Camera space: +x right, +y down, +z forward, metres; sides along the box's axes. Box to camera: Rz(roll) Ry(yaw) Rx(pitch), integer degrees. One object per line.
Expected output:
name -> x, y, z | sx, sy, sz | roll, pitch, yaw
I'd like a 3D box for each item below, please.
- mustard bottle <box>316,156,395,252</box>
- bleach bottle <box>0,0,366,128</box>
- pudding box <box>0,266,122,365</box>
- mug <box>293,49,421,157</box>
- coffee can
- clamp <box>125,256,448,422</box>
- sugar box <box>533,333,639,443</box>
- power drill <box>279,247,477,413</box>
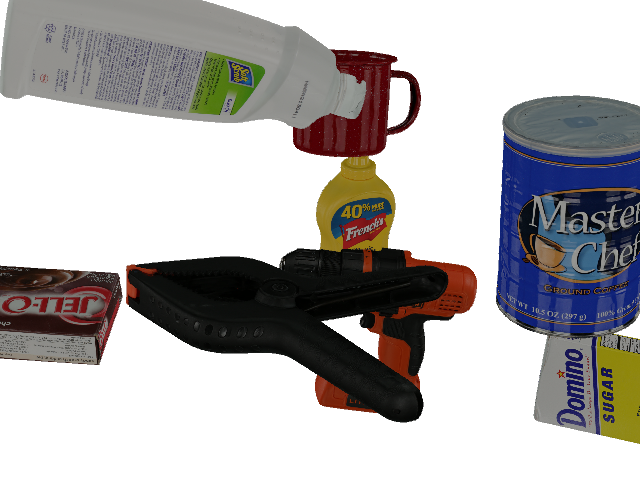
mustard bottle -> 0.042, -0.022, 1.269 | 0.096, 0.192, 0.058 | -9, 29, -20
bleach bottle -> -0.093, -0.123, 0.759 | 0.250, 0.068, 0.103 | 12, -40, -12
pudding box -> -0.235, 0.063, 0.916 | 0.113, 0.039, 0.090 | 2, 32, 2
mug -> 0.029, -0.119, 0.920 | 0.117, 0.081, 0.093 | -2, 16, -14
coffee can -> 0.176, -0.018, 0.741 | 0.103, 0.140, 0.103 | -2, 26, 1
clamp -> -0.019, 0.042, 0.682 | 0.210, 0.036, 0.164 | 13, 26, 14
sugar box -> 0.293, 0.140, 0.992 | 0.176, 0.093, 0.048 | 9, 22, 12
power drill -> 0.044, 0.086, 1.032 | 0.184, 0.188, 0.057 | 8, 42, -3
